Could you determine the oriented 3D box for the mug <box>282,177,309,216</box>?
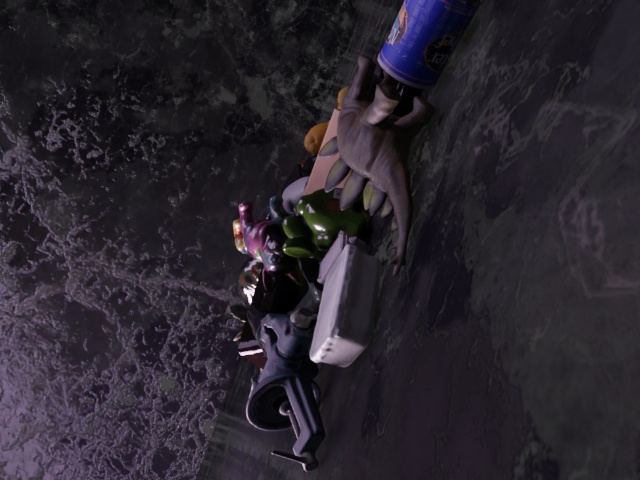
[{"bbox_3d":[-0.036,-0.092,1.197,0.109,0.081,0.107,-64,14,-23],"label":"mug"}]

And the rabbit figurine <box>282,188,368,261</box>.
[{"bbox_3d":[0.009,-0.001,1.009,0.121,0.159,0.170,-94,7,-47],"label":"rabbit figurine"}]

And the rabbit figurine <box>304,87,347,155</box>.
[{"bbox_3d":[0.043,-0.251,1.185,0.173,0.121,0.162,-31,9,12],"label":"rabbit figurine"}]

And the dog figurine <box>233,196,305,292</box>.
[{"bbox_3d":[-0.109,0.025,1.158,0.191,0.108,0.219,115,141,-50],"label":"dog figurine"}]

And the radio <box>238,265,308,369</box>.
[{"bbox_3d":[-0.089,0.170,1.185,0.073,0.131,0.230,-15,44,33],"label":"radio"}]

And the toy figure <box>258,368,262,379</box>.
[{"bbox_3d":[-0.111,0.300,1.317,0.064,0.057,0.154,-8,57,56],"label":"toy figure"}]

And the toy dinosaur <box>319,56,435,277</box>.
[{"bbox_3d":[0.086,-0.143,0.834,0.472,0.105,0.198,-101,34,-53],"label":"toy dinosaur"}]

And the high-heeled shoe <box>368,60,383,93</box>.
[{"bbox_3d":[0.105,-0.322,1.320,0.145,0.086,0.248,-81,17,-70],"label":"high-heeled shoe"}]

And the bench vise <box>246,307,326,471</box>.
[{"bbox_3d":[-0.038,0.229,0.822,0.223,0.129,0.241,-57,32,20],"label":"bench vise"}]

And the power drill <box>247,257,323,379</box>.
[{"bbox_3d":[-0.052,0.134,0.995,0.207,0.086,0.232,-54,42,16],"label":"power drill"}]

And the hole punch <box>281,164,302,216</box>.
[{"bbox_3d":[-0.039,-0.110,1.350,0.142,0.092,0.116,-50,30,36],"label":"hole punch"}]

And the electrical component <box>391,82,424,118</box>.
[{"bbox_3d":[0.158,-0.277,0.950,0.075,0.048,0.119,-107,36,-76],"label":"electrical component"}]

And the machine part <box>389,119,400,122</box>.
[{"bbox_3d":[0.127,-0.182,0.965,0.084,0.039,0.139,-64,7,10],"label":"machine part"}]

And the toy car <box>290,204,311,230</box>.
[{"bbox_3d":[-0.002,-0.003,1.137,0.109,0.103,0.161,-111,7,-79],"label":"toy car"}]

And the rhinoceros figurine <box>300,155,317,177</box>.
[{"bbox_3d":[0.036,-0.165,1.206,0.191,0.112,0.073,6,103,47],"label":"rhinoceros figurine"}]

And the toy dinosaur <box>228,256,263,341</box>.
[{"bbox_3d":[-0.143,0.116,1.361,0.131,0.192,0.404,-97,8,-57],"label":"toy dinosaur"}]

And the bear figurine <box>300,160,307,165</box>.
[{"bbox_3d":[0.036,-0.240,1.428,0.120,0.132,0.196,-23,47,45],"label":"bear figurine"}]
